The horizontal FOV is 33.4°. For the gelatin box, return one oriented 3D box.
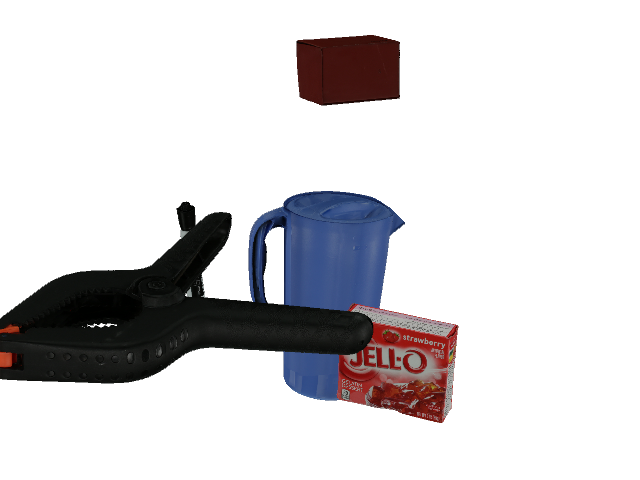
[{"bbox_3d":[0.058,0.094,0.820,0.089,0.073,0.030,11,23,20],"label":"gelatin box"}]

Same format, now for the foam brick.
[{"bbox_3d":[0.024,-0.149,0.933,0.078,0.051,0.053,-8,20,-23],"label":"foam brick"}]

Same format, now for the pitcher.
[{"bbox_3d":[0.004,0.067,1.305,0.149,0.243,0.144,14,20,27],"label":"pitcher"}]

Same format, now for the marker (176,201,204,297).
[{"bbox_3d":[-0.135,0.016,1.113,0.020,0.121,0.020,-3,26,1],"label":"marker"}]

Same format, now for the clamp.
[{"bbox_3d":[-0.097,0.036,0.625,0.209,0.036,0.165,-10,30,-29],"label":"clamp"}]
